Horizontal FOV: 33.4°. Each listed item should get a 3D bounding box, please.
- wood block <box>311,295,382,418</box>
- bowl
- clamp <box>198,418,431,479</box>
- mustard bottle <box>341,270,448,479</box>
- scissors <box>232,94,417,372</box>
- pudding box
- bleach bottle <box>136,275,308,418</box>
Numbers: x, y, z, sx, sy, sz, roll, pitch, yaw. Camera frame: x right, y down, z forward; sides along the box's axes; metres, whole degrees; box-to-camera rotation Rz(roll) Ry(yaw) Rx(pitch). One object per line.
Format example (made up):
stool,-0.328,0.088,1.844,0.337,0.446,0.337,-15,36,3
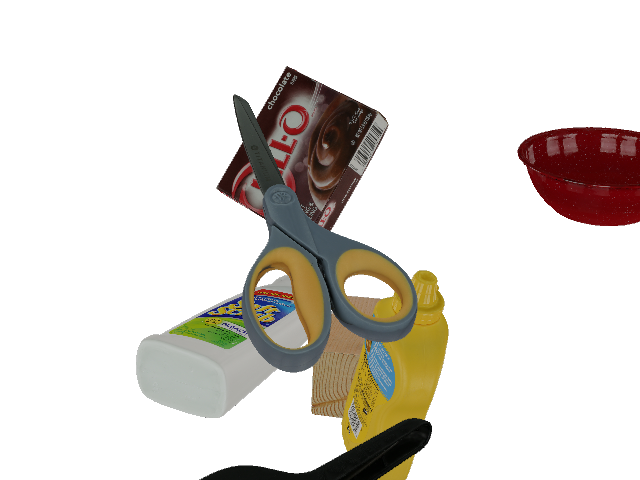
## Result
wood block,0.051,0.151,1.413,0.091,0.090,0.206,5,18,8
bowl,0.265,-0.056,1.001,0.162,0.055,0.162,-1,25,0
clamp,-0.014,0.172,0.685,0.210,0.036,0.164,-1,29,5
mustard bottle,0.065,0.105,0.885,0.058,0.192,0.096,2,36,-15
scissors,-0.002,-0.012,0.568,0.096,0.201,0.016,4,-45,-6
pudding box,-0.013,-0.064,0.817,0.090,0.113,0.039,30,-2,25
bleach bottle,-0.069,0.087,1.061,0.103,0.068,0.250,14,25,24
